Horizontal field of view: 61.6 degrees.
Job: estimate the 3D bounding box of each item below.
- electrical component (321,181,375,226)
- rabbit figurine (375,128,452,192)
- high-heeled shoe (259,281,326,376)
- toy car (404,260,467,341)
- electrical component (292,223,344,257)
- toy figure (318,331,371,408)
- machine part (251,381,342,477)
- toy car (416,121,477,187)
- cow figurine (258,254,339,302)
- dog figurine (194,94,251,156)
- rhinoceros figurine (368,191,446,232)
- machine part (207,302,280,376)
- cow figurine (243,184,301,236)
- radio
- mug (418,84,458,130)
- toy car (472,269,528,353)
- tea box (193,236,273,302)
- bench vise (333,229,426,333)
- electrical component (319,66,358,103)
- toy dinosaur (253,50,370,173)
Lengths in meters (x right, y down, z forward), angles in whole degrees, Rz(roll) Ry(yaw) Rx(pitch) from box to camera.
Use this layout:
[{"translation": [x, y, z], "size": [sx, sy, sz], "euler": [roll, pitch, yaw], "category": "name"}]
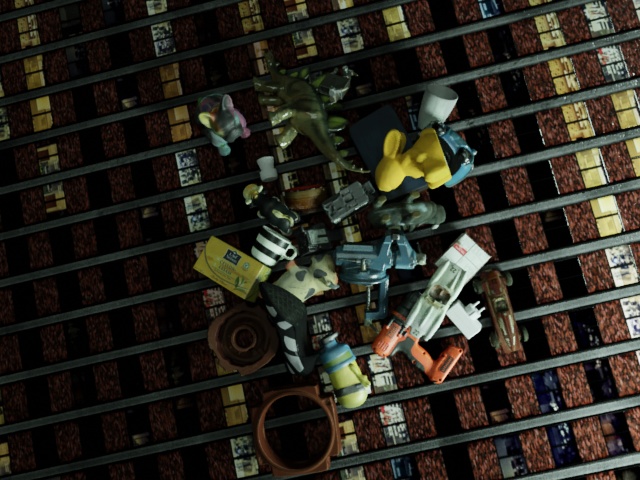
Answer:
[{"translation": [0.073, -0.093, 1.322], "size": [0.134, 0.115, 0.058], "euler": [-31, 85, 0], "category": "electrical component"}, {"translation": [0.203, -0.181, 1.252], "size": [0.173, 0.122, 0.162], "euler": [-24, 89, 20], "category": "rabbit figurine"}, {"translation": [-0.089, 0.215, 1.284], "size": [0.248, 0.086, 0.145], "euler": [50, 127, -3], "category": "high-heeled shoe"}, {"translation": [0.271, 0.141, 1.260], "size": [0.073, 0.056, 0.201], "euler": [33, 77, 8], "category": "toy car"}, {"translation": [-0.003, -0.004, 1.344], "size": [0.119, 0.048, 0.075], "euler": [-12, 77, -39], "category": "electrical component"}, {"translation": [0.052, 0.312, 1.289], "size": [0.089, 0.082, 0.180], "euler": [-31, 83, -2], "category": "toy figure"}, {"translation": [-0.056, 0.446, 1.278], "size": [0.201, 0.087, 0.201], "euler": [-9, 84, 3], "category": "machine part"}, {"translation": [0.316, -0.217, 1.325], "size": [0.161, 0.103, 0.109], "euler": [55, 131, 10], "category": "toy car"}, {"translation": [-0.040, 0.110, 1.320], "size": [0.195, 0.085, 0.127], "euler": [-44, 83, 2], "category": "cow figurine"}, {"translation": [-0.253, -0.308, 1.326], "size": [0.108, 0.219, 0.191], "euler": [-36, 82, -4], "category": "dog figurine"}, {"translation": [0.213, -0.060, 1.305], "size": [0.190, 0.112, 0.073], "euler": [-5, 61, -8], "category": "rhinoceros figurine"}, {"translation": [-0.187, 0.243, 1.330], "size": [0.179, 0.056, 0.179], "euler": [0, 82, 3], "category": "machine part"}, {"translation": [-0.131, -0.081, 1.346], "size": [0.167, 0.098, 0.068], "euler": [37, 90, 6], "category": "cow figurine"}, {"translation": [0.172, -0.209, 1.351], "size": [0.131, 0.073, 0.229], "euler": [-27, 80, 2], "category": "radio"}, {"translation": [0.287, -0.329, 1.347], "size": [0.081, 0.109, 0.107], "euler": [23, 128, 3], "category": "mug"}, {"translation": [0.435, 0.168, 1.290], "size": [0.089, 0.053, 0.202], "euler": [-13, 81, 0], "category": "toy car"}, {"translation": [-0.215, 0.072, 1.330], "size": [0.170, 0.068, 0.098], "euler": [26, 85, 22], "category": "tea box"}, {"translation": [0.143, 0.093, 1.296], "size": [0.224, 0.129, 0.240], "euler": [-1, 103, -5], "category": "bench vise"}, {"translation": [0.043, -0.377, 1.291], "size": [0.078, 0.045, 0.102], "euler": [28, 62, 16], "category": "electrical component"}, {"translation": [-0.035, -0.318, 1.337], "size": [0.199, 0.105, 0.471], "euler": [-24, 65, -2], "category": "toy dinosaur"}]
